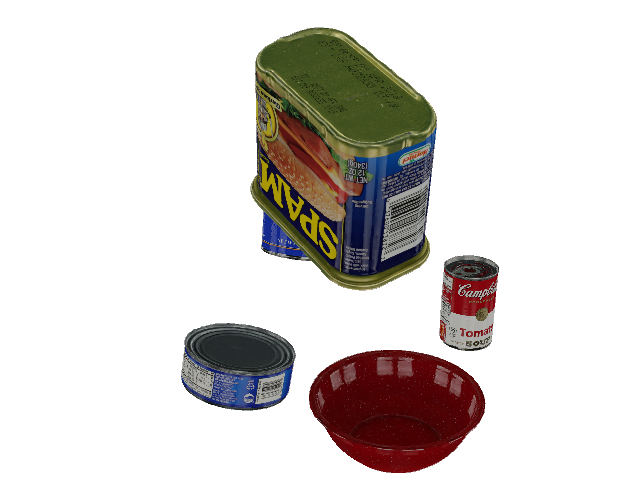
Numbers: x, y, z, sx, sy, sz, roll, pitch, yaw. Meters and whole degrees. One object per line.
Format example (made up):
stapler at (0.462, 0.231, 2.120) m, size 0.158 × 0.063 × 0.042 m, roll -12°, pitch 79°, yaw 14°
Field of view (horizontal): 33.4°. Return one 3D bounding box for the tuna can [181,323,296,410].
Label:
tuna can at (-0.064, 0.096, 0.820) m, size 0.086 × 0.034 × 0.086 m, roll 8°, pitch 19°, yaw -3°

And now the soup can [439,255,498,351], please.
soup can at (0.185, 0.079, 1.338) m, size 0.068 × 0.102 × 0.068 m, roll 1°, pitch 23°, yaw -1°

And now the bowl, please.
bowl at (0.070, 0.166, 0.991) m, size 0.162 × 0.055 × 0.162 m, roll 0°, pitch 26°, yaw 0°

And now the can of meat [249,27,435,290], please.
can of meat at (0.009, -0.041, 0.509) m, size 0.057 × 0.084 × 0.102 m, roll -24°, pitch 49°, yaw -25°

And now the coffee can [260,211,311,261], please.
coffee can at (-0.009, -0.057, 1.143) m, size 0.103 × 0.140 × 0.103 m, roll 4°, pitch 12°, yaw -1°
